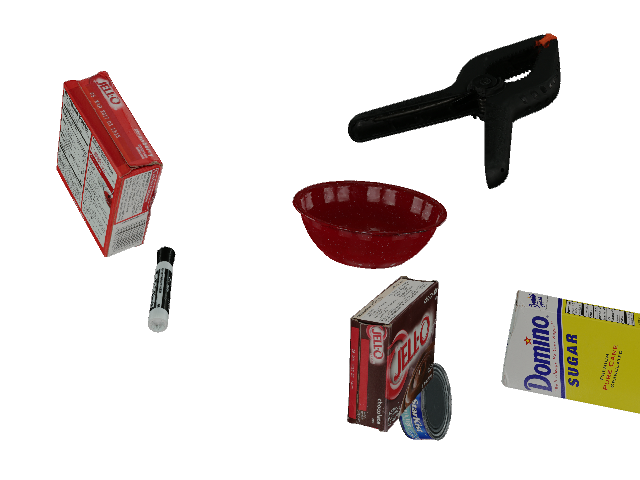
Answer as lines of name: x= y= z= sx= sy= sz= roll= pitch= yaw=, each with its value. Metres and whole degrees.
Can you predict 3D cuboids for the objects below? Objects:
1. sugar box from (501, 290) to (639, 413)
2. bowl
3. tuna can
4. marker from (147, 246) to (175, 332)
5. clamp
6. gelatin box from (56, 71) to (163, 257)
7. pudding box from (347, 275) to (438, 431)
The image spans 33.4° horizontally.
sugar box: x=0.270 y=0.112 z=1.037 sx=0.176 sy=0.093 sz=0.048 roll=9 pitch=22 yaw=9
bowl: x=0.050 y=-0.012 z=1.120 sx=0.162 sy=0.055 sz=0.162 roll=4 pitch=21 yaw=-2
tuna can: x=0.117 y=0.182 z=1.202 sx=0.034 sy=0.086 sz=0.086 roll=-5 pitch=-2 yaw=27
marker: x=-0.157 y=0.045 z=1.056 sx=0.020 sy=0.020 sz=0.121 roll=0 pitch=35 yaw=-4
clamp: x=0.151 y=-0.119 z=0.933 sx=0.209 sy=0.036 sz=0.165 roll=-33 pitch=42 yaw=-24
gelatin box: x=-0.128 y=-0.045 z=0.639 sx=0.030 sy=0.073 sz=0.089 roll=-21 pitch=-24 yaw=-29
pudding box: x=0.059 y=0.087 z=0.854 sx=0.039 sy=0.090 sz=0.113 roll=10 pitch=20 yaw=21
